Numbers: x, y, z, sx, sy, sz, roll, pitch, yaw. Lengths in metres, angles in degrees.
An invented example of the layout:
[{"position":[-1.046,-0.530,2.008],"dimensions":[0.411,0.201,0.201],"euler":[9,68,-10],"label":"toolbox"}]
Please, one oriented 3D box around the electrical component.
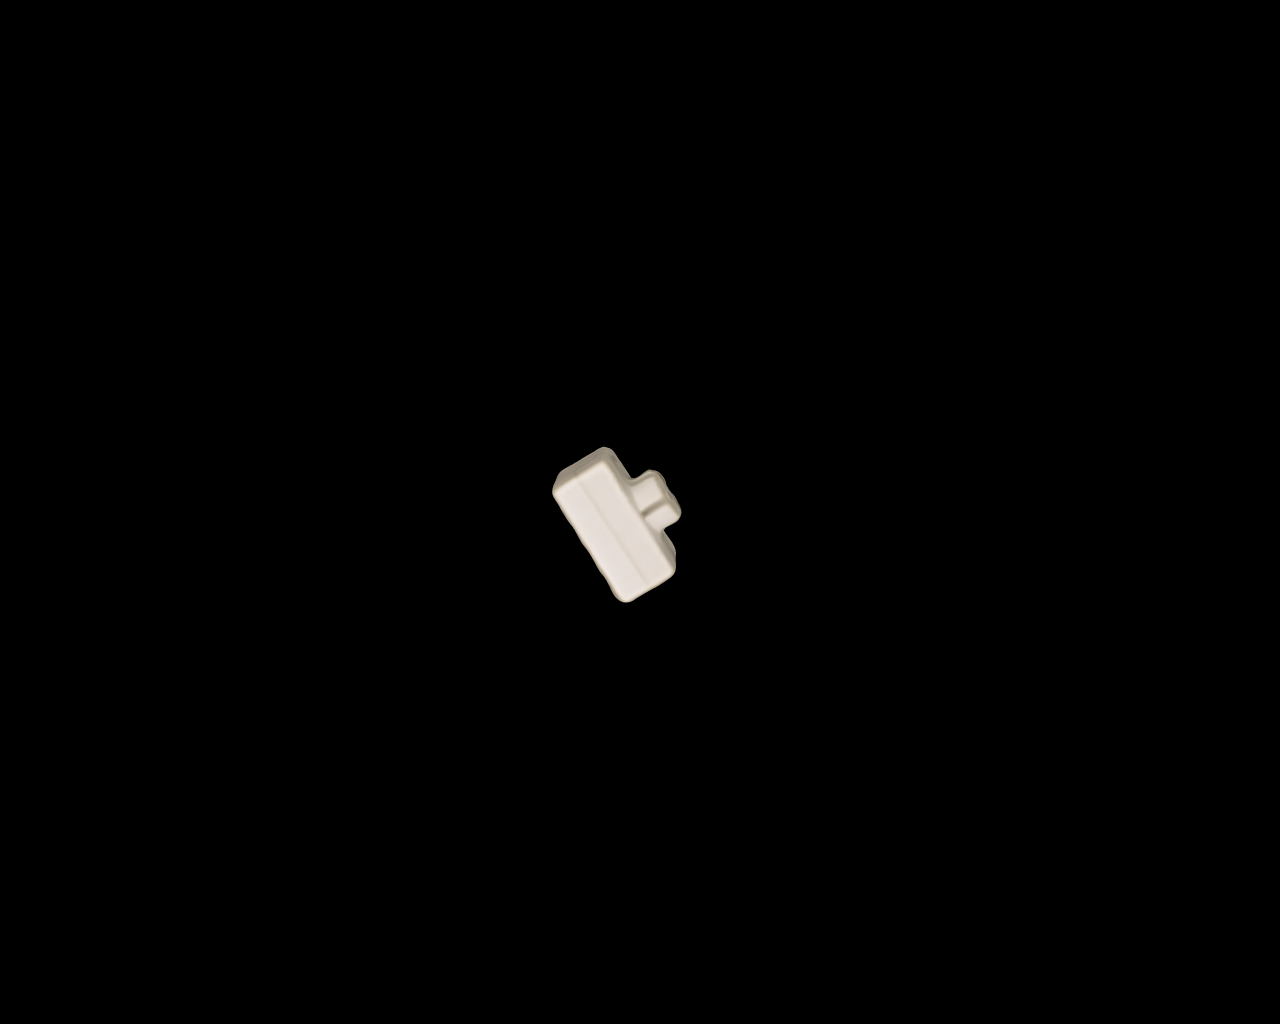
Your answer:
[{"position":[0.001,-0.003,0.650],"dimensions":[0.076,0.083,0.047],"euler":[-31,11,7],"label":"electrical component"}]
